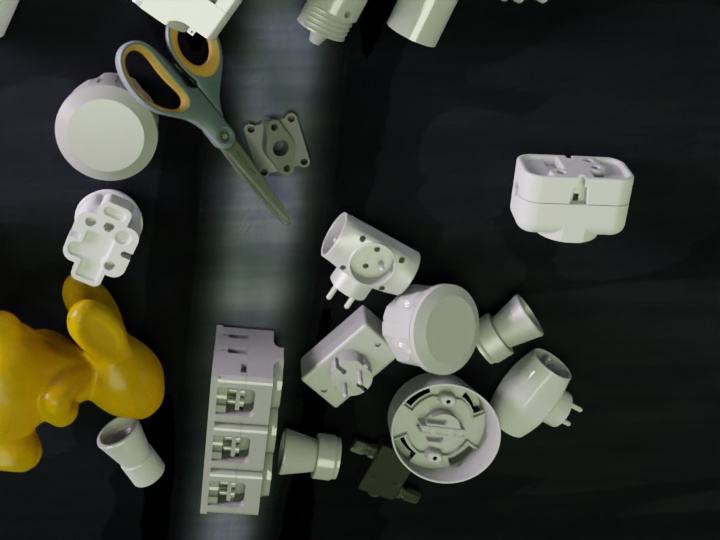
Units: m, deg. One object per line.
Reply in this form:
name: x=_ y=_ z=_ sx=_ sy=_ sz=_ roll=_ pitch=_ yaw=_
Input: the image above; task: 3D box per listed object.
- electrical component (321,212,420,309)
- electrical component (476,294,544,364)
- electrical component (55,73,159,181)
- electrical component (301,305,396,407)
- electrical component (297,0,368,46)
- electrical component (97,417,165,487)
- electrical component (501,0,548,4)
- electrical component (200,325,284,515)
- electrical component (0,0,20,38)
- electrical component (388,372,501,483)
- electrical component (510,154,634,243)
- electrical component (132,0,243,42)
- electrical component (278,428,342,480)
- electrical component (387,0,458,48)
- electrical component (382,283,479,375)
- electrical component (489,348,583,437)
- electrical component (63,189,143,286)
electrical component: x=0.000 y=0.000 z=0.950 sx=0.077 sy=0.044 sz=0.079 roll=28 pitch=112 yaw=-17
electrical component: x=0.134 y=0.055 z=0.988 sx=0.055 sy=0.045 sz=0.045 roll=-34 pitch=115 yaw=13
electrical component: x=-0.202 y=-0.117 z=0.871 sx=0.080 sy=0.051 sz=0.080 roll=-2 pitch=117 yaw=-3
electrical component: x=-0.008 y=0.088 z=0.977 sx=0.083 sy=0.075 sz=0.047 roll=-41 pitch=113 yaw=16
electrical component: x=-0.017 y=-0.213 z=0.840 sx=0.043 sy=0.043 sz=0.081 roll=25 pitch=113 yaw=-16
electrical component: x=-0.216 y=0.175 z=1.028 sx=0.044 sy=0.044 sz=0.065 roll=-23 pitch=121 yaw=8
electrical component: x=0.122 y=-0.230 z=0.841 sx=0.062 sy=0.043 sz=0.043 roll=23 pitch=113 yaw=-16
electrical component: x=-0.108 y=0.138 z=0.988 sx=0.062 sy=0.089 sz=0.150 roll=5 pitch=117 yaw=-7
electrical component: x=-0.291 y=-0.199 z=0.827 sx=0.043 sy=0.043 sz=0.081 roll=26 pitch=112 yaw=-16
electrical component: x=0.076 y=0.147 z=1.017 sx=0.099 sy=0.064 sz=0.099 roll=-3 pitch=107 yaw=-10
electrical component: x=0.181 y=-0.062 z=0.926 sx=0.095 sy=0.053 sz=0.059 roll=2 pitch=117 yaw=-5
electrical component: x=-0.169 y=-0.247 z=0.775 sx=0.186 sy=0.105 sz=0.060 roll=33 pitch=109 yaw=-19
electrical component: x=-0.049 y=0.178 z=1.038 sx=0.055 sy=0.045 sz=0.045 roll=9 pitch=116 yaw=-9
electrical component: x=0.058 y=-0.221 z=0.841 sx=0.043 sy=0.043 sz=0.081 roll=21 pitch=114 yaw=-14
electrical component: x=0.064 y=0.051 z=0.960 sx=0.080 sy=0.051 sz=0.080 roll=-4 pitch=97 yaw=-39
electrical component: x=0.176 y=0.125 z=1.027 sx=0.079 sy=0.043 sz=0.077 roll=28 pitch=112 yaw=-17
electrical component: x=-0.215 y=-0.033 z=0.910 sx=0.058 sy=0.057 sz=0.078 roll=24 pitch=113 yaw=-15
